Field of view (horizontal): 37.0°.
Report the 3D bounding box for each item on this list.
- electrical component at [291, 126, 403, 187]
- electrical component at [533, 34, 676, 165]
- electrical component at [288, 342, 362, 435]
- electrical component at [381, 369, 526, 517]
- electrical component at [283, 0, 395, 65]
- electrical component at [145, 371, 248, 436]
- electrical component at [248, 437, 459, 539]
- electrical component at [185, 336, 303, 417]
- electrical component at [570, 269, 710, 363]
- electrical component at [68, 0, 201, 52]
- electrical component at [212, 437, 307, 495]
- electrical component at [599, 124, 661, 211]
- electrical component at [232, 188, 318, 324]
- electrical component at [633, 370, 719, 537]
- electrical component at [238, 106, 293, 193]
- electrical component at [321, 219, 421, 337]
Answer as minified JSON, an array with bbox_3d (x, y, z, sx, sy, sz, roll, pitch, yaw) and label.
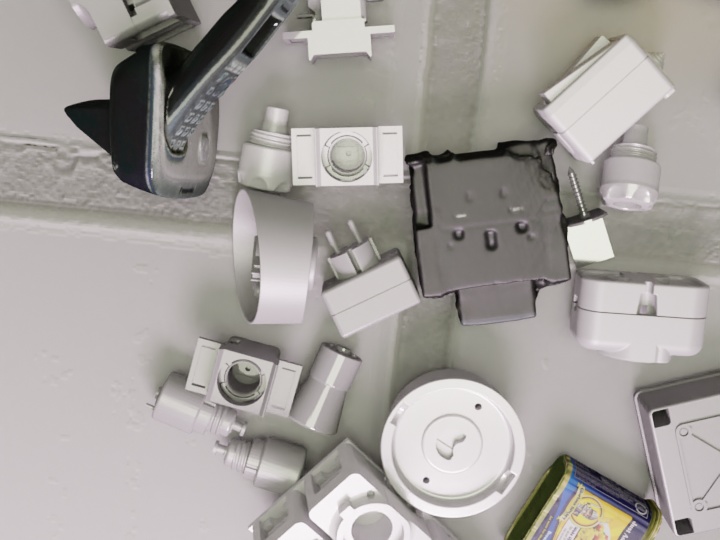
[{"bbox_3d":[-0.009,-0.085,0.794,0.081,0.064,0.042,-1,100,2],"label":"electrical component"},{"bbox_3d":[0.179,-0.132,0.784,0.096,0.061,0.061,-42,96,7],"label":"electrical component"},{"bbox_3d":[-0.026,0.089,0.835,0.044,0.044,0.065,24,94,-3],"label":"electrical component"},{"bbox_3d":[0.070,0.128,0.829,0.108,0.060,0.108,0,99,1],"label":"electrical component"},{"bbox_3d":[-0.016,-0.185,0.790,0.081,0.042,0.063,-4,96,1],"label":"electrical component"},{"bbox_3d":[-0.126,0.109,0.839,0.078,0.040,0.040,23,99,-2],"label":"electrical component"},{"bbox_3d":[0.018,0.234,0.826,0.105,0.060,0.186,-43,109,7],"label":"electrical component"},{"bbox_3d":[-0.087,0.079,0.822,0.081,0.064,0.042,16,98,-2],"label":"electrical component"},{"bbox_3d":[0.210,0.035,0.815,0.095,0.053,0.059,4,99,0],"label":"electrical component"},{"bbox_3d":[-0.187,-0.248,0.749,0.060,0.105,0.186,-24,98,5],"label":"electrical component"},{"bbox_3d":[-0.077,0.150,0.845,0.078,0.040,0.040,17,99,-2],"label":"electrical component"},{"bbox_3d":[0.203,-0.077,0.803,0.043,0.043,0.062,10,80,-1],"label":"electrical component"},{"bbox_3d":[-0.065,-0.008,0.793,0.064,0.099,0.099,6,99,-6],"label":"electrical component"},{"bbox_3d":[0.278,0.137,0.829,0.109,0.056,0.108,-14,100,4],"label":"electrical component"},{"bbox_3d":[-0.067,-0.091,0.805,0.043,0.043,0.062,11,98,-1],"label":"electrical component"},{"bbox_3d":[0.000,0.000,0.816,0.066,0.047,0.076,-25,99,4],"label":"electrical component"}]
